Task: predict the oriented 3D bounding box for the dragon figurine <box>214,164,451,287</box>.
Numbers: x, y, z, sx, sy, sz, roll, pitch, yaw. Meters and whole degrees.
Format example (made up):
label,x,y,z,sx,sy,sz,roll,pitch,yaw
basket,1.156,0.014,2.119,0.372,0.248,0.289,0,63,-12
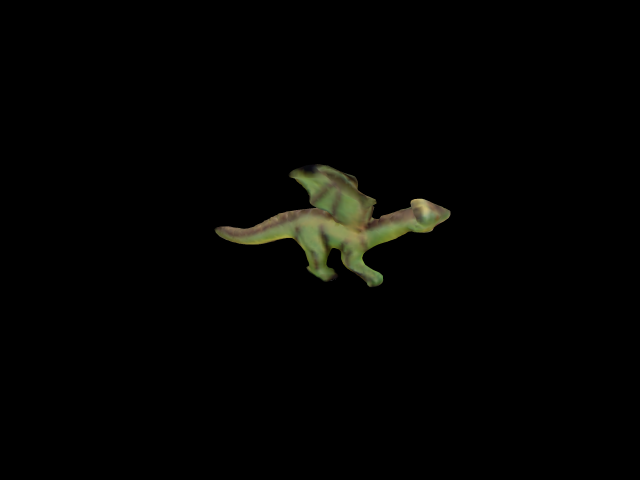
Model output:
label,x,y,z,sx,sy,sz,roll,pitch,yaw
dragon figurine,0.003,-0.043,0.850,0.410,0.125,0.237,8,-39,6
